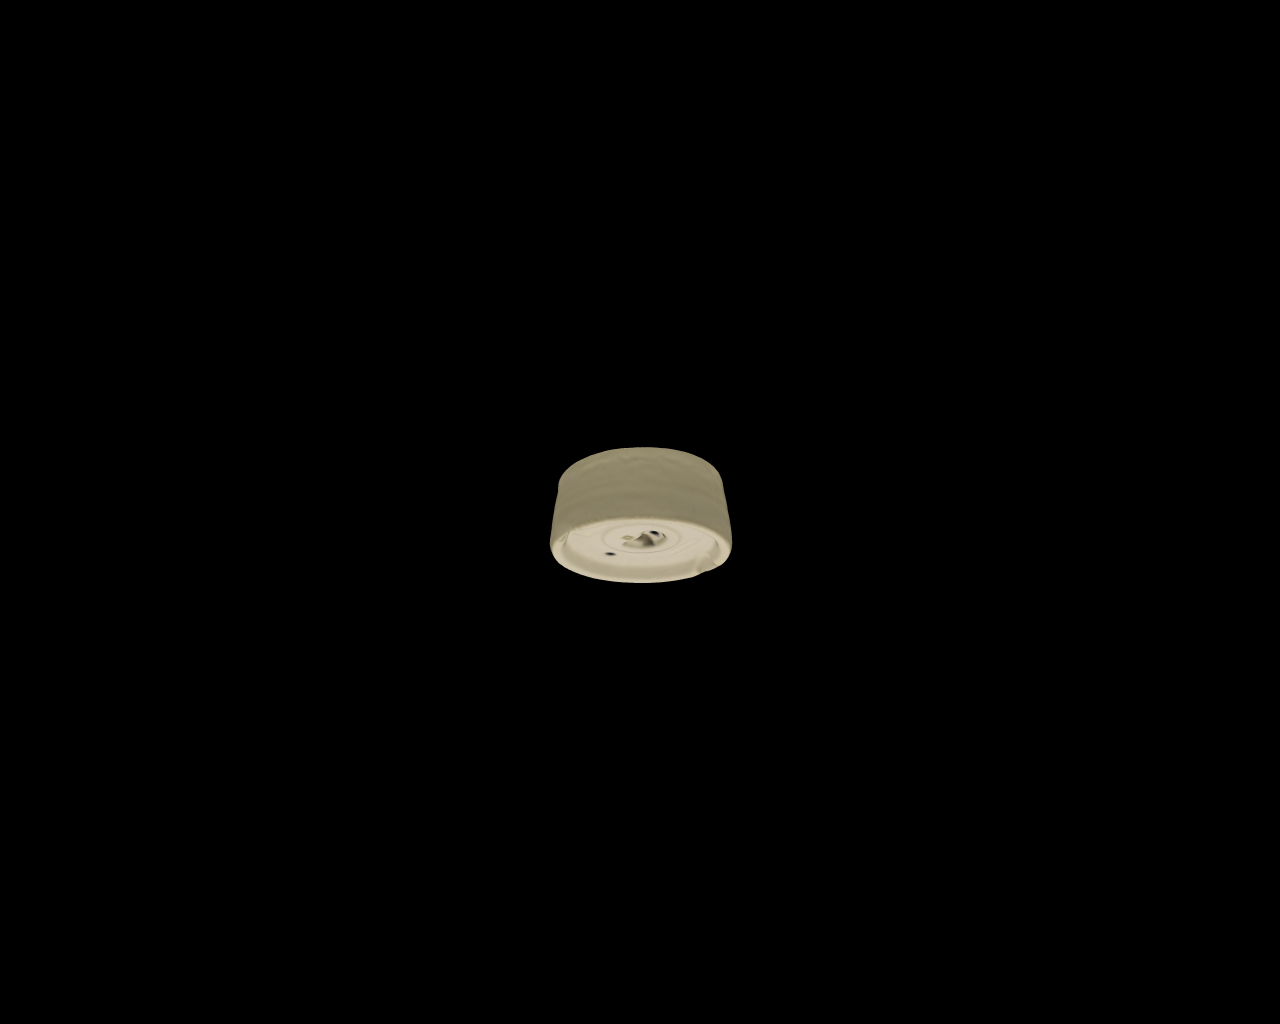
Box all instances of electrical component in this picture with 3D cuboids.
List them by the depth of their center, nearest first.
[{"bbox_3d":[0.001,-0.003,0.650,0.108,0.060,0.108,0,-23,0],"label":"electrical component"}]
